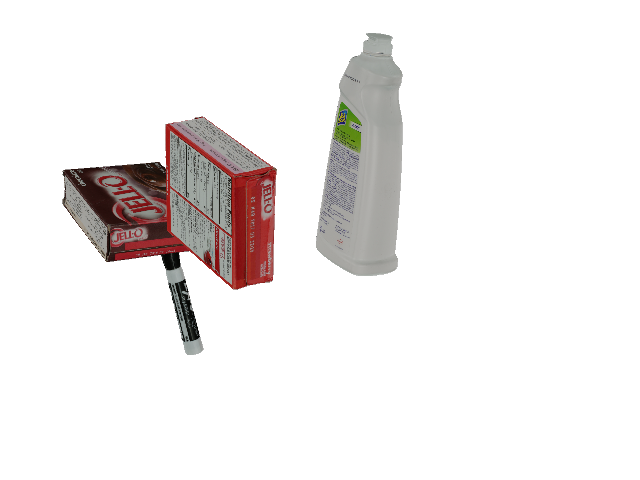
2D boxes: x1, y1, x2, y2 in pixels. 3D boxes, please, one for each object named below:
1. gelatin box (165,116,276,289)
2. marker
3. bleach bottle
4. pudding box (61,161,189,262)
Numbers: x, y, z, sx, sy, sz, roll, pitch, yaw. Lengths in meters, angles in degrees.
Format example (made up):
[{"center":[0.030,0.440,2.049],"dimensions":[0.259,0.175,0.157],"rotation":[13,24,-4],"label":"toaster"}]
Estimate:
[{"center":[-0.059,-0.023,0.629],"dimensions":[0.030,0.073,0.089],"rotation":[-16,33,-31],"label":"gelatin box"},{"center":[-0.141,0.057,1.079],"dimensions":[0.020,0.121,0.020],"rotation":[-11,16,3],"label":"marker"},{"center":[0.052,-0.095,1.155],"dimensions":[0.067,0.251,0.103],"rotation":[-7,24,-33],"label":"bleach bottle"},{"center":[-0.156,-0.026,0.894],"dimensions":[0.089,0.039,0.114],"rotation":[-7,28,-31],"label":"pudding box"}]
